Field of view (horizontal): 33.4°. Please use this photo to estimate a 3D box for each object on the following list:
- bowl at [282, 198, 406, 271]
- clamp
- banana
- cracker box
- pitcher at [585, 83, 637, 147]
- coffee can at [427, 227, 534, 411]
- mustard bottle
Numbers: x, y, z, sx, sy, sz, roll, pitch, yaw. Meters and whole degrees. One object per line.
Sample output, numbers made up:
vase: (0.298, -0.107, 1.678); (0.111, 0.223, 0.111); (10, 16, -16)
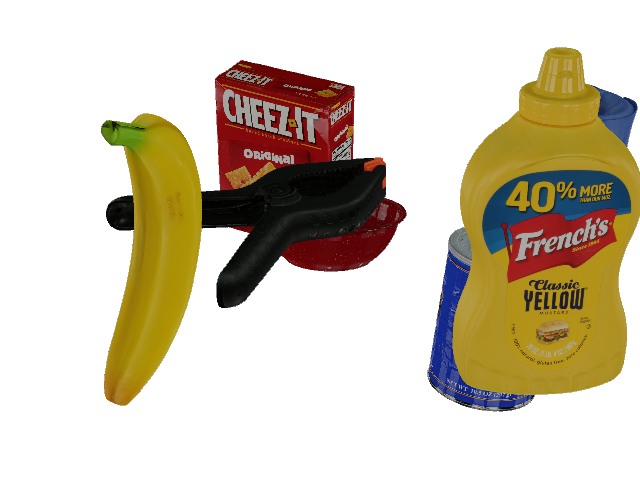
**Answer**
bowl: (0.009, -0.007, 1.119); (0.162, 0.055, 0.162); (1, 17, 0)
clamp: (-0.041, -0.023, 0.785); (0.209, 0.036, 0.165); (-25, 37, -37)
banana: (-0.095, 0.004, 0.585); (0.037, 0.198, 0.069); (33, 45, 30)
cracker box: (-0.046, -0.101, 1.336); (0.164, 0.214, 0.072); (17, 37, 24)
pitcher: (0.293, -0.063, 1.307); (0.149, 0.243, 0.145); (4, 27, 2)
coffee can: (0.158, 0.069, 0.975); (0.103, 0.140, 0.103); (5, 23, -2)
mustard bottle: (0.124, -0.010, 0.581); (0.096, 0.192, 0.058); (-2, 25, -1)
